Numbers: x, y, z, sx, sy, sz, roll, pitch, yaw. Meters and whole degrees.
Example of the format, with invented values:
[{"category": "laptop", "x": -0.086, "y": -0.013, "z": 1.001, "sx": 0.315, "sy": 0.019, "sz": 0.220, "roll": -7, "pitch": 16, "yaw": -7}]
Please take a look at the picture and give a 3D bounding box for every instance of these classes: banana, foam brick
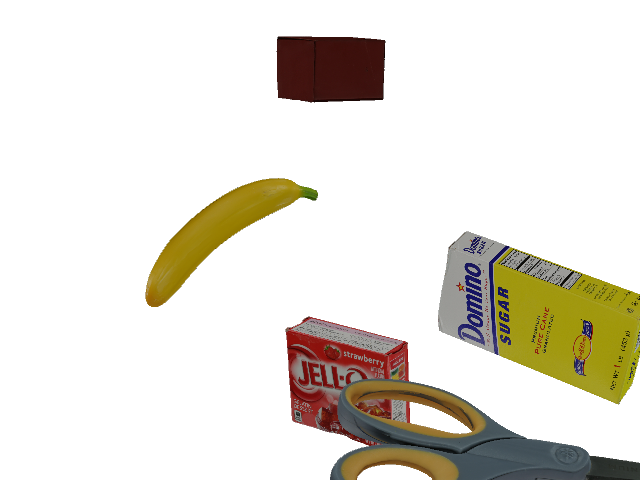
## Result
[{"category": "banana", "x": -0.095, "y": -0.006, "z": 1.014, "sx": 0.198, "sy": 0.069, "sz": 0.037, "roll": -33, "pitch": 41, "yaw": 2}, {"category": "foam brick", "x": 0.009, "y": -0.143, "z": 0.891, "sx": 0.078, "sy": 0.051, "sz": 0.053, "roll": -7, "pitch": 16, "yaw": -37}]

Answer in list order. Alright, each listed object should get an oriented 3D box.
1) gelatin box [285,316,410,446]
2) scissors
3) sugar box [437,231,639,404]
[{"category": "gelatin box", "x": 0.018, "y": 0.099, "z": 0.741, "sx": 0.089, "sy": 0.073, "sz": 0.030, "roll": 11, "pitch": 23, "yaw": 36}, {"category": "scissors", "x": 0.092, "y": 0.105, "z": 0.456, "sx": 0.202, "sy": 0.016, "sz": 0.096, "roll": 15, "pitch": 33, "yaw": 24}, {"category": "sugar box", "x": 0.191, "y": 0.065, "z": 0.930, "sx": 0.176, "sy": 0.093, "sz": 0.048, "roll": 19, "pitch": 34, "yaw": 25}]
